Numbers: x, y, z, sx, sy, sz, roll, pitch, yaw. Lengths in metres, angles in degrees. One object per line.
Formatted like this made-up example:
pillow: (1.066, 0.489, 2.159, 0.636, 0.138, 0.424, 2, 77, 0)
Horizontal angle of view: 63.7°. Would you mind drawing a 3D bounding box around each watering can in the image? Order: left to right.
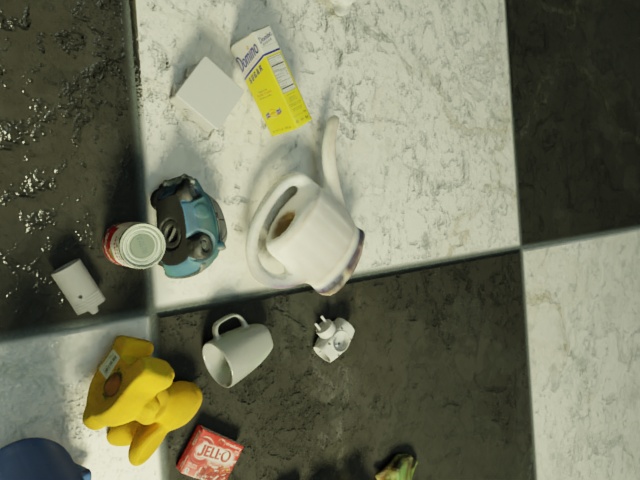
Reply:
watering can: (0.003, -0.048, 0.960, 0.221, 0.353, 0.104, 43, -24, -27)

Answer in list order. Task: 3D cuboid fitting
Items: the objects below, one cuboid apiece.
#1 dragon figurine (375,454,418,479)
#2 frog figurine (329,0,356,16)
dragon figurine: (0.185, 0.581, 1.080, 0.121, 0.246, 0.407, -7, -21, 43)
frog figurine: (0.033, -0.535, 1.017, 0.123, 0.140, 0.155, 21, -35, 22)
